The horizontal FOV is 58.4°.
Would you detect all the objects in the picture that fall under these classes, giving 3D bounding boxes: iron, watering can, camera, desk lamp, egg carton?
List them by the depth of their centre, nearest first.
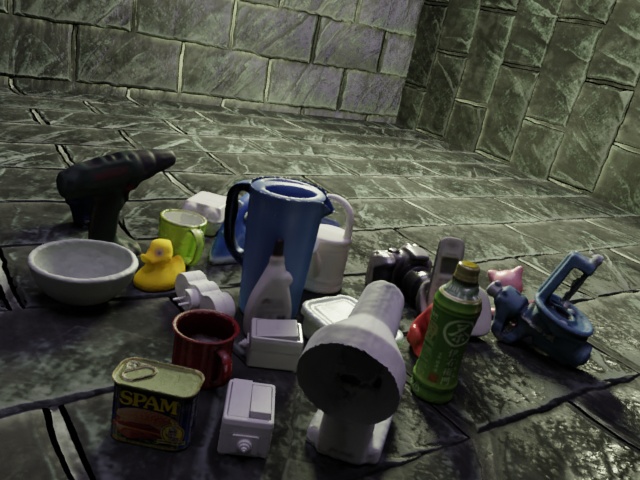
[{"bbox_3d":[0.047,0.167,0.707,0.117,0.213,0.203,16,21,12],"label":"desk lamp"},{"bbox_3d":[0.013,0.005,1.150,0.101,0.194,0.173,11,20,-1],"label":"watering can"},{"bbox_3d":[0.187,0.072,1.206,0.143,0.101,0.136,4,21,-20],"label":"camera"},{"bbox_3d":[-0.159,-0.045,1.261,0.118,0.141,0.259,18,21,16],"label":"iron"},{"bbox_3d":[-0.265,-0.065,1.361,0.107,0.069,0.150,14,20,6],"label":"egg carton"}]

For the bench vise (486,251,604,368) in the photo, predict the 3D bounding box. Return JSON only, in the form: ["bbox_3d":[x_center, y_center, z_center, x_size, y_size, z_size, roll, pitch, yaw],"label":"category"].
[{"bbox_3d":[0.419,0.110,1.062,0.207,0.220,0.122,16,20,11],"label":"bench vise"}]

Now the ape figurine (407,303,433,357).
[{"bbox_3d":[0.194,0.153,1.007,0.078,0.092,0.076,11,20,-3],"label":"ape figurine"}]

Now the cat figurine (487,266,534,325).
[{"bbox_3d":[0.403,0.114,1.192,0.067,0.118,0.127,-3,25,-34],"label":"cat figurine"}]

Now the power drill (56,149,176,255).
[{"bbox_3d":[-0.390,-0.074,1.111,0.075,0.208,0.230,27,25,36],"label":"power drill"}]

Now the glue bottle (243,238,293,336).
[{"bbox_3d":[-0.077,0.078,0.933,0.078,0.173,0.037,4,21,-20],"label":"glue bottle"}]

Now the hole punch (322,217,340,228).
[{"bbox_3d":[-0.005,0.001,1.300,0.109,0.091,0.101,8,20,-10],"label":"hole punch"}]

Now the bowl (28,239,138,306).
[{"bbox_3d":[-0.388,0.062,0.942,0.167,0.075,0.167,11,20,-4],"label":"bowl"}]

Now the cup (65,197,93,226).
[{"bbox_3d":[-0.498,-0.072,1.209,0.091,0.095,0.118,15,20,8],"label":"cup"}]

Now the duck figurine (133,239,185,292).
[{"bbox_3d":[-0.289,0.039,1.045,0.077,0.086,0.105,22,22,26],"label":"duck figurine"}]

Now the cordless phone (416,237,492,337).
[{"bbox_3d":[0.265,0.089,1.082,0.148,0.185,0.094,6,21,-15],"label":"cordless phone"}]
